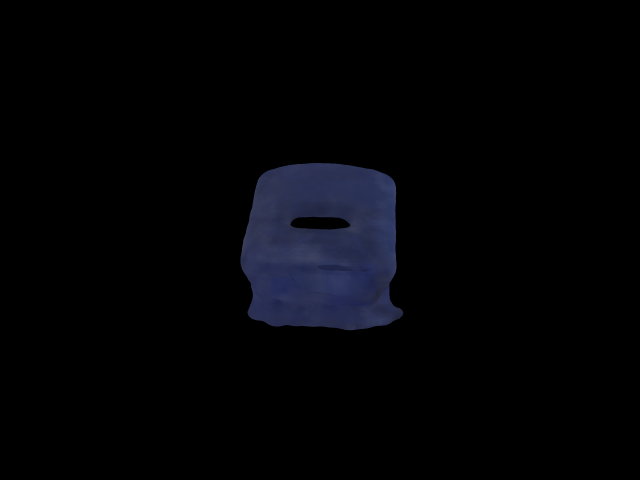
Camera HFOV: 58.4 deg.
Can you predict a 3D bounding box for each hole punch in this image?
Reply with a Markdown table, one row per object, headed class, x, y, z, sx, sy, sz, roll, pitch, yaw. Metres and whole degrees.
| class | x | y | z | sx | sy | sz | roll | pitch | yaw |
| --- | --- | --- | --- | --- | --- | --- | --- | --- | --- |
| hole punch | 0.004 | 0.001 | 0.400 | 0.108 | 0.091 | 0.101 | 1 | 23 | 4 |
